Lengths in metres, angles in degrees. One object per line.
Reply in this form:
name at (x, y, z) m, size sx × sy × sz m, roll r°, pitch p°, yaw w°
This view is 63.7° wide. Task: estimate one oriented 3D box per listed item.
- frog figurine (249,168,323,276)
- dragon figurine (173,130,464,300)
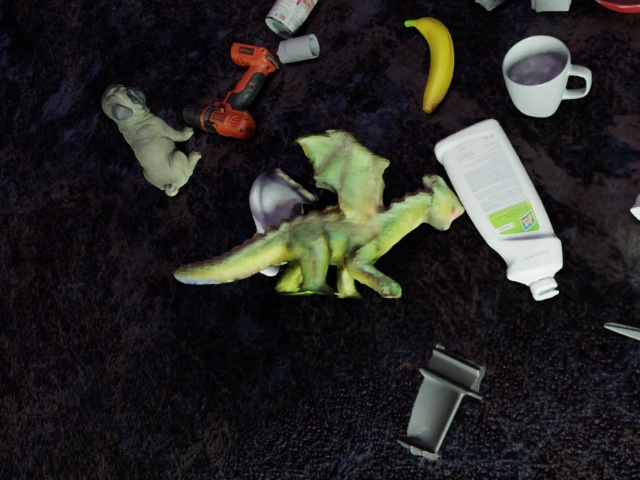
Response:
frog figurine at (-0.075, -0.031, 0.832) m, size 0.122 × 0.158 × 0.139 m, roll 30°, pitch 12°, yaw -21°
dragon figurine at (0.002, -0.037, 0.735) m, size 0.410 × 0.244 × 0.121 m, roll 5°, pitch -7°, yaw 1°
